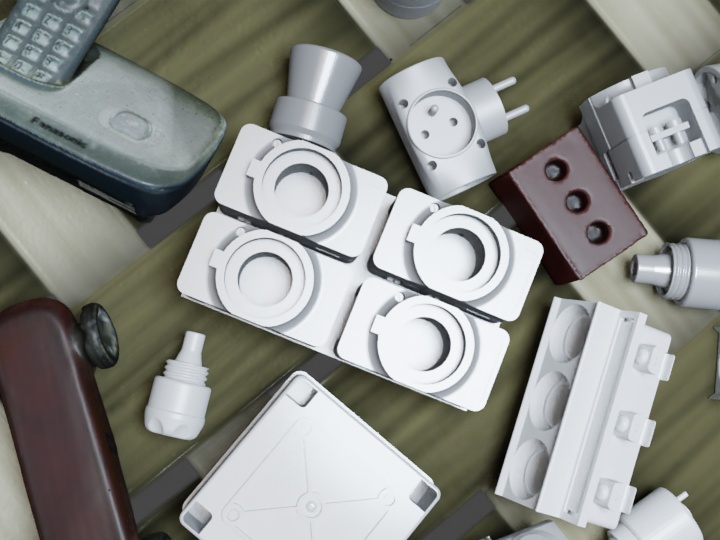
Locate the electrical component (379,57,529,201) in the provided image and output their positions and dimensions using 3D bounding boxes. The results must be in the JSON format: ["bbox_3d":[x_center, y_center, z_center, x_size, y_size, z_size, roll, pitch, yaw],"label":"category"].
[{"bbox_3d":[0.063,-0.091,0.649,0.079,0.044,0.077,-24,88,-6],"label":"electrical component"}]

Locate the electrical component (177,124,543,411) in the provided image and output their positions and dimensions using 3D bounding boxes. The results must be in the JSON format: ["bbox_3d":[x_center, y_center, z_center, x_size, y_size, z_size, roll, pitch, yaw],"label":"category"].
[{"bbox_3d":[0.000,0.000,0.629,0.186,0.060,0.105,22,84,-2],"label":"electrical component"}]

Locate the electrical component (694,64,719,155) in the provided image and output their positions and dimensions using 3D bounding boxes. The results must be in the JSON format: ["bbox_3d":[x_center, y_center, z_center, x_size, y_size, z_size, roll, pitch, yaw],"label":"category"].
[{"bbox_3d":[0.238,-0.103,0.659,0.047,0.055,0.055,-14,86,-9],"label":"electrical component"}]

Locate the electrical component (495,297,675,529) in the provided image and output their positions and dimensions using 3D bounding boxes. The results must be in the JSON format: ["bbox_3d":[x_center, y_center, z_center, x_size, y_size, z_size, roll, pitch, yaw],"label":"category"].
[{"bbox_3d":[0.133,0.084,0.629,0.063,0.079,0.121,21,84,-24],"label":"electrical component"}]

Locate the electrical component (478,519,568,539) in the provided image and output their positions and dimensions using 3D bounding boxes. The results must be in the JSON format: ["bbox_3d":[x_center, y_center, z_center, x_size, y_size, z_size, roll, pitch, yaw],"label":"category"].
[{"bbox_3d":[0.099,0.186,0.612,0.051,0.080,0.080,-18,87,-11],"label":"electrical component"}]

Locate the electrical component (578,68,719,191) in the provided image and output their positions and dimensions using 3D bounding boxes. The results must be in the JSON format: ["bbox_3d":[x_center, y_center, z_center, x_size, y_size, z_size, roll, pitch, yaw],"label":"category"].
[{"bbox_3d":[0.165,-0.082,0.633,0.050,0.089,0.055,-22,87,-5],"label":"electrical component"}]

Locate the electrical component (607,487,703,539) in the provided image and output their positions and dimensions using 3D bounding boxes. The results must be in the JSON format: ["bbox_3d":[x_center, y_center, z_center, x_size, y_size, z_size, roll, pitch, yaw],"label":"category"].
[{"bbox_3d":[0.166,0.163,0.638,0.078,0.040,0.040,-34,89,-6],"label":"electrical component"}]

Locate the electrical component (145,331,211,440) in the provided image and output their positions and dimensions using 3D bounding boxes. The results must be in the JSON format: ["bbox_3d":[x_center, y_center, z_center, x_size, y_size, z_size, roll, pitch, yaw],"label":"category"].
[{"bbox_3d":[-0.103,0.066,0.628,0.035,0.035,0.061,14,82,-3],"label":"electrical component"}]

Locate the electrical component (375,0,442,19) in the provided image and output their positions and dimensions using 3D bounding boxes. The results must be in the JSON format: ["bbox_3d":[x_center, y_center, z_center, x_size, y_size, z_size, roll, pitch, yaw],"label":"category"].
[{"bbox_3d":[0.032,-0.183,0.653,0.055,0.047,0.055,0,85,-4],"label":"electrical component"}]

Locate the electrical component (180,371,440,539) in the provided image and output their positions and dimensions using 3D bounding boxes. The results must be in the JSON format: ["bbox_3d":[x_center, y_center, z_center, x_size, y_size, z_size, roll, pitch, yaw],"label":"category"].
[{"bbox_3d":[-0.029,0.132,0.618,0.109,0.056,0.108,40,84,0],"label":"electrical component"}]

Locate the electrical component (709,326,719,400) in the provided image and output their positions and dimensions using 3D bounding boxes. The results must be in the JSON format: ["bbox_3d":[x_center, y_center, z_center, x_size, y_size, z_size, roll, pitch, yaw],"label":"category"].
[{"bbox_3d":[0.252,0.060,0.652,0.064,0.042,0.081,7,85,-5],"label":"electrical component"}]

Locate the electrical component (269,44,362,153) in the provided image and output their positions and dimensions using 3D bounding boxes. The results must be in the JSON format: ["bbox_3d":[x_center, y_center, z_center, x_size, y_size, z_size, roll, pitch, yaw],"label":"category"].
[{"bbox_3d":[-0.027,-0.101,0.643,0.045,0.045,0.055,16,85,-3],"label":"electrical component"}]

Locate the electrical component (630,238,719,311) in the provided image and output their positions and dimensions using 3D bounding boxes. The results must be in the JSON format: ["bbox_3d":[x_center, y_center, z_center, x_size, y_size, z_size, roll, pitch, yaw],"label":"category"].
[{"bbox_3d":[0.196,0.001,0.652,0.062,0.043,0.043,5,85,-3],"label":"electrical component"}]
